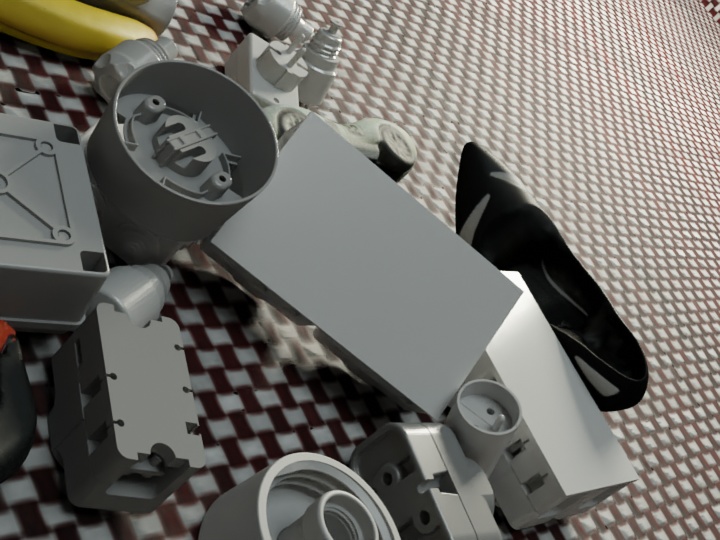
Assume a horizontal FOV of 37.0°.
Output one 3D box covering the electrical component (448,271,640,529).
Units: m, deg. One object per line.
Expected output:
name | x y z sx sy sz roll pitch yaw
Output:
electrical component | 0.112 0.092 0.799 0.105 0.060 0.186 4 51 -49

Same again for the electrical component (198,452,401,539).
electrical component | -0.024 0.148 0.569 0.108 0.060 0.108 31 35 -25

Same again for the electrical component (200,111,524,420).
electrical component | 0.000 0.000 0.713 0.186 0.060 0.105 39 76 -13

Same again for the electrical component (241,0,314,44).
electrical component | -0.070 -0.224 0.952 0.062 0.043 0.043 30 35 -27

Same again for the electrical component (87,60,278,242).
electrical component | -0.103 -0.068 0.616 0.099 0.064 0.099 31 35 -25

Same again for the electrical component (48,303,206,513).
electrical component | -0.120 0.072 0.542 0.050 0.056 0.089 17 42 -40

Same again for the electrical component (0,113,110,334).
electrical component | -0.195 -0.027 0.550 0.109 0.056 0.108 7 48 -36

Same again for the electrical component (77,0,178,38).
electrical component | -0.168 -0.210 0.785 0.077 0.079 0.043 21 68 -36

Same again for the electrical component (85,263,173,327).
electrical component | -0.131 0.016 0.608 0.040 0.040 0.078 46 31 -2

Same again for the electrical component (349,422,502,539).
electrical component | 0.043 0.143 0.663 0.059 0.054 0.095 9 48 -46

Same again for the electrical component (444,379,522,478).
electrical component | 0.074 0.114 0.713 0.043 0.081 0.043 9 46 -9

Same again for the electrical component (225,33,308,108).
electrical component | -0.067 -0.153 0.844 0.047 0.076 0.083 27 36 -29

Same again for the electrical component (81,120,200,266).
electrical component | -0.137 -0.052 0.671 0.100 0.048 0.099 40 32 -11

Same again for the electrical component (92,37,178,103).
electrical component | -0.152 -0.140 0.746 0.043 0.043 0.062 45 51 -4

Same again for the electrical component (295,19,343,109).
electrical component | -0.037 -0.176 0.911 0.040 0.078 0.040 24 27 -13
